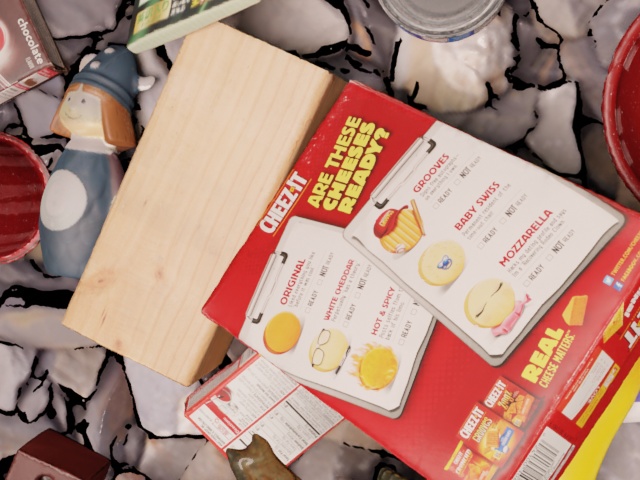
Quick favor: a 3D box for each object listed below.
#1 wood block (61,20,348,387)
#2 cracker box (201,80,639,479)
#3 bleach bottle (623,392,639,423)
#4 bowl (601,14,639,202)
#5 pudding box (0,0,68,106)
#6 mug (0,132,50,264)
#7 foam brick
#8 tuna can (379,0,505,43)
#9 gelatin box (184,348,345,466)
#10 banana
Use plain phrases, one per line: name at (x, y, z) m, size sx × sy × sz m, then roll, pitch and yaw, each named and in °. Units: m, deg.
wood block at (-0.068, -0.025, 0.670) m, size 0.090 × 0.090 × 0.206 m, roll 26°, pitch 97°, yaw 7°
cracker box at (0.062, 0.028, 0.576) m, size 0.214 × 0.072 × 0.164 m, roll 31°, pitch 87°, yaw 38°
bleach bottle at (0.183, 0.072, 0.650) m, size 0.251 × 0.068 × 0.102 m, roll -15°, pitch 91°, yaw 13°
bowl at (0.247, -0.078, 0.631) m, size 0.162 × 0.055 × 0.162 m, roll 1°, pitch 94°, yaw 9°
pudding box at (-0.235, -0.145, 0.715) m, size 0.090 × 0.039 × 0.113 m, roll -26°, pitch 90°, yaw 8°
mug at (-0.246, -0.031, 0.703) m, size 0.117 × 0.081 × 0.093 m, roll 23°, pitch 97°, yaw 7°
foam brick at (-0.185, 0.178, 0.722) m, size 0.053 × 0.051 × 0.078 m, roll 24°, pitch 97°, yaw 6°
tuna can at (0.076, -0.167, 0.665) m, size 0.086 × 0.033 × 0.086 m, roll 1°, pitch 94°, yaw 9°
gelatin box at (-0.033, 0.107, 0.695) m, size 0.089 × 0.030 × 0.073 m, roll -40°, pitch 104°, yaw 10°
banana at (0.151, 0.156, 0.618) m, size 0.069 × 0.037 × 0.198 m, roll 1°, pitch 95°, yaw 4°
